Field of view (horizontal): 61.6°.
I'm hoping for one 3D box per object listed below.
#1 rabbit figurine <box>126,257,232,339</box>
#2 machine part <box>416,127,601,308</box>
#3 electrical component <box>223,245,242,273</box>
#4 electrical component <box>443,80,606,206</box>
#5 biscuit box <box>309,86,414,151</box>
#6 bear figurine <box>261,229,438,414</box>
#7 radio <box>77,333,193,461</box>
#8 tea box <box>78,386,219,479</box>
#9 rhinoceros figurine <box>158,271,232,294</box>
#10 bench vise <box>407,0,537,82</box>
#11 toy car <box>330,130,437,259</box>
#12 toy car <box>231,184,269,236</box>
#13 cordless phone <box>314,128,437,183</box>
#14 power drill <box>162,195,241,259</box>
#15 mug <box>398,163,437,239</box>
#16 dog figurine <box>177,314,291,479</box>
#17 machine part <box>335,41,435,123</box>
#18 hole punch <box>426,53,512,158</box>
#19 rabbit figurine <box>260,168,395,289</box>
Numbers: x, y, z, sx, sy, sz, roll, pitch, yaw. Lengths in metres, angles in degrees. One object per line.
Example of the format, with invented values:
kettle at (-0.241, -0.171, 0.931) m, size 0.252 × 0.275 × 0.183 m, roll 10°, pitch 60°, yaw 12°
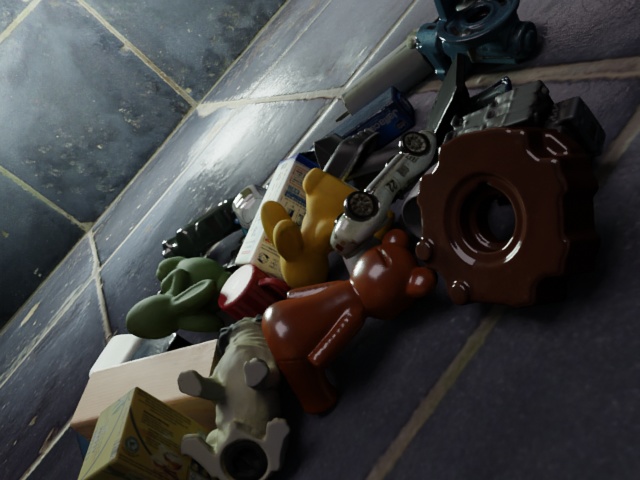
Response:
rabbit figurine at (-0.219, 0.109, 0.856) m, size 0.159 × 0.121 × 0.170 m, roll 1°, pitch 23°, yaw 32°
machine part at (0.164, -0.020, 0.496) m, size 0.180 × 0.056 × 0.179 m, roll 8°, pitch 100°, yaw 53°
electrical component at (-0.148, 0.032, 1.030) m, size 0.094 × 0.021 × 0.063 m, roll -20°, pitch 37°, yaw 44°
electrical component at (0.216, -0.097, 0.557) m, size 0.134 × 0.114 × 0.058 m, roll -10°, pitch 49°, yaw 51°
biscuit box at (0.070, -0.183, 0.951) m, size 0.203 × 0.059 × 0.063 m, roll -32°, pitch 29°, yaw 30°
bear figurine at (0.037, 0.084, 0.608) m, size 0.196 × 0.131 × 0.120 m, roll -27°, pitch 41°, yaw -5°
radio at (-0.298, 0.261, 0.891) m, size 0.131 × 0.073 × 0.229 m, roll 0°, pitch 52°, yaw 57°
tea box at (-0.169, 0.253, 0.598) m, size 0.068 × 0.169 × 0.098 m, roll -38°, pitch 26°, yaw 18°
rhinoceros figurine at (-0.246, 0.100, 1.038) m, size 0.190 × 0.073 × 0.112 m, roll -14°, pitch 52°, yaw 45°
bench vise at (0.201, -0.342, 0.795) m, size 0.129 × 0.240 × 0.224 m, roll -47°, pitch 42°, yaw -4°
toy car at (0.083, -0.061, 0.669) m, size 0.202 × 0.056 × 0.073 m, roll -48°, pitch -7°, yaw -24°
toy car at (-0.113, -0.048, 0.999) m, size 0.109 × 0.103 × 0.162 m, roll -46°, pitch 25°, yaw 5°
cordless phone at (0.095, -0.136, 0.844) m, size 0.184 × 0.088 × 0.146 m, roll -9°, pitch 15°, yaw 22°
power drill at (-0.225, -0.020, 1.128) m, size 0.207 × 0.086 × 0.232 m, roll -21°, pitch 12°, yaw 42°
mug at (0.150, -0.052, 0.648) m, size 0.107 × 0.080 × 0.109 m, roll -53°, pitch 14°, yaw -33°
dog figurine at (-0.081, 0.190, 0.655) m, size 0.121 × 0.172 × 0.190 m, roll 0°, pitch 4°, yaw 6°
machine part at (0.125, -0.294, 1.000) m, size 0.243 × 0.079 × 0.079 m, roll -35°, pitch 29°, yaw 25°
hole punch at (0.201, -0.172, 0.734) m, size 0.115 × 0.092 × 0.142 m, roll 116°, pitch 170°, yaw -48°
rabbit figurine at (-0.002, -0.002, 0.745) m, size 0.173 × 0.162 × 0.122 m, roll -61°, pitch 36°, yaw 14°
